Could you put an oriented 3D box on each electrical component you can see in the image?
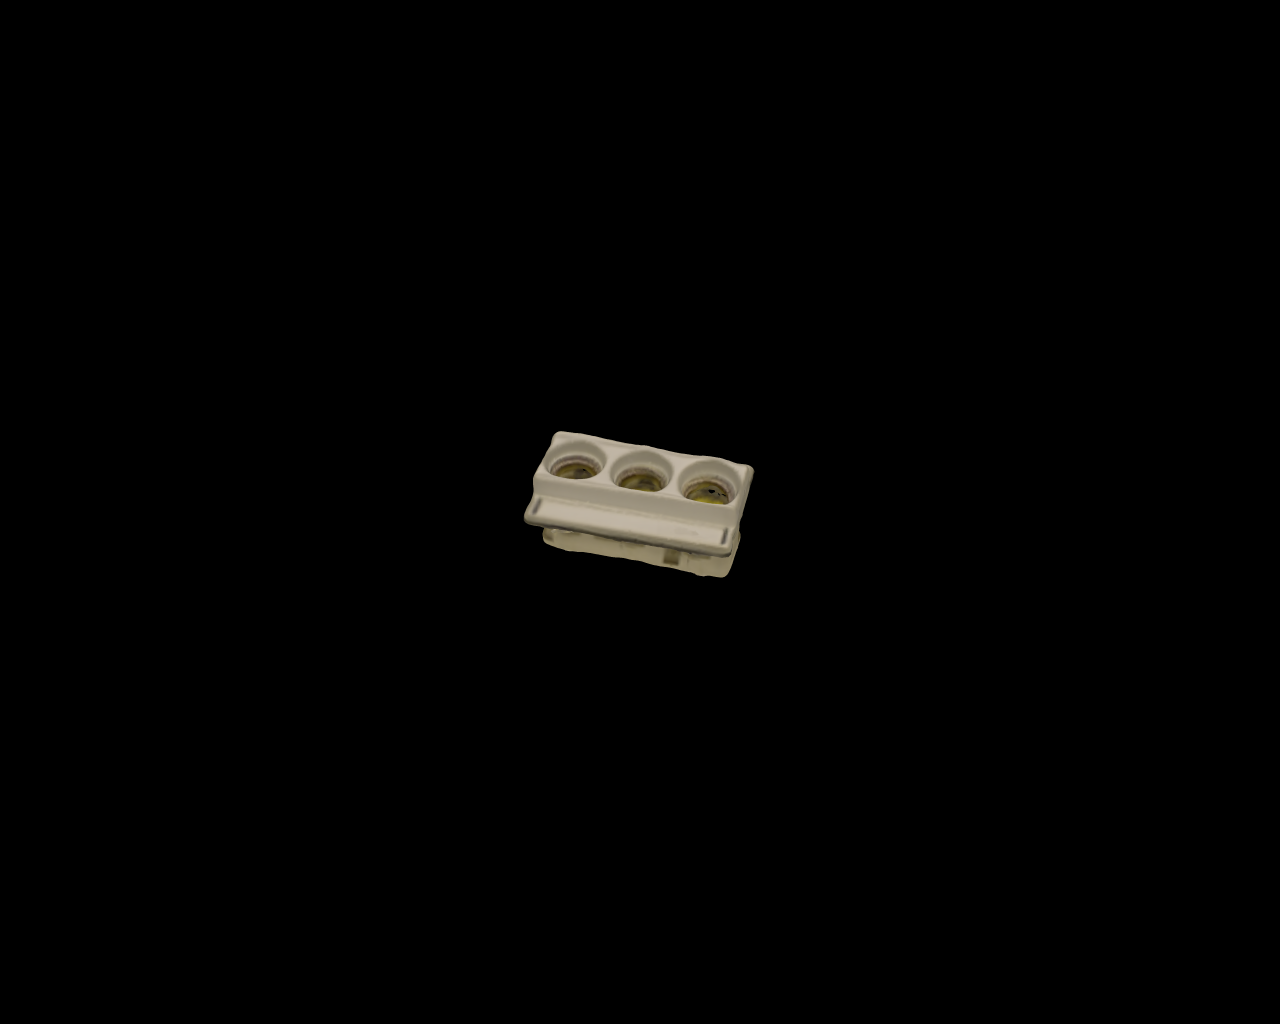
[{"bbox_3d":[0.001,-0.003,0.650,0.121,0.063,0.079,10,43,11],"label":"electrical component"}]
